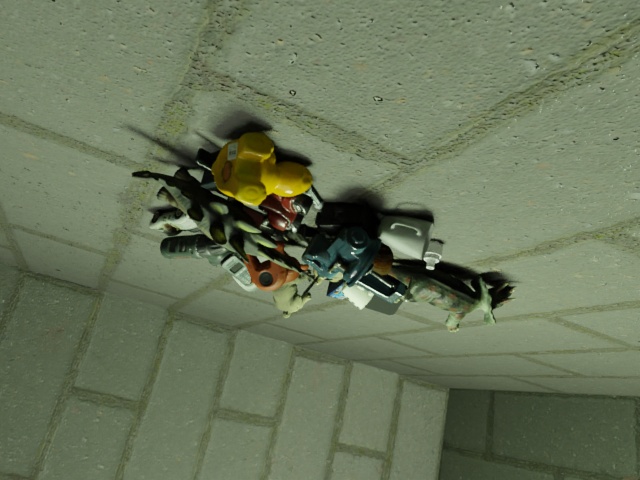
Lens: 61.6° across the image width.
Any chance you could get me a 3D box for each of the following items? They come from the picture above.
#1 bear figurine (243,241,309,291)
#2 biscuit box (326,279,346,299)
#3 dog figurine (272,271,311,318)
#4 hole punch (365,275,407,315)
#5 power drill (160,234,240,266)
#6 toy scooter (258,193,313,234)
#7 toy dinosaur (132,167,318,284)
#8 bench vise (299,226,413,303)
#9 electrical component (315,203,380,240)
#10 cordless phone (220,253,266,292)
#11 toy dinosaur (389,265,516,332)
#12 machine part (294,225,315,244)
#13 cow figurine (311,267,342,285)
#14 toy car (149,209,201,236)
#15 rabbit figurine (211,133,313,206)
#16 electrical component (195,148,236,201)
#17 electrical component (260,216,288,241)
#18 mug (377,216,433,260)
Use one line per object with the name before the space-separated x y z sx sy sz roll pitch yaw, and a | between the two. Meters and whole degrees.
bear figurine | -0.109 0.059 1.391 0.120 0.131 0.196 -12 -172 18
biscuit box | 0.074 0.130 1.625 0.059 0.063 0.202 15 161 -9
dog figurine | -0.121 0.136 1.614 0.121 0.172 0.190 -9 160 25
hole punch | 0.190 0.143 1.575 0.142 0.092 0.115 22 125 -11
power drill | -0.301 0.029 1.471 0.232 0.086 0.207 -2 177 22
toy scooter | -0.091 -0.077 1.120 0.135 0.075 0.184 24 163 -4
toy dinosaur | -0.189 -0.026 1.152 0.471 0.105 0.199 30 -173 -39
bench vise | 0.083 0.068 1.149 0.240 0.129 0.223 33 138 -5
electrical component | 0.059 -0.033 1.174 0.134 0.058 0.114 3 157 26
cordless phone | -0.187 0.052 1.452 0.089 0.146 0.184 52 180 27
toy dinosaur | 0.311 0.128 1.398 0.405 0.131 0.192 20 148 -8
machine part | -0.003 -0.004 1.330 0.139 0.039 0.084 9 156 14
cow figurine | 0.020 0.070 1.456 0.127 0.085 0.194 0 161 17
toy car | -0.376 -0.047 1.418 0.202 0.056 0.073 -5 154 43
rabbit figurine | -0.101 -0.111 0.982 0.173 0.122 0.162 3 172 -33
electrical component | -0.197 -0.131 1.035 0.048 0.075 0.119 -8 156 44
electrical component | -0.122 -0.024 1.337 0.078 0.045 0.102 21 160 -28
mug | 0.174 -0.014 1.123 0.107 0.081 0.109 15 168 20
